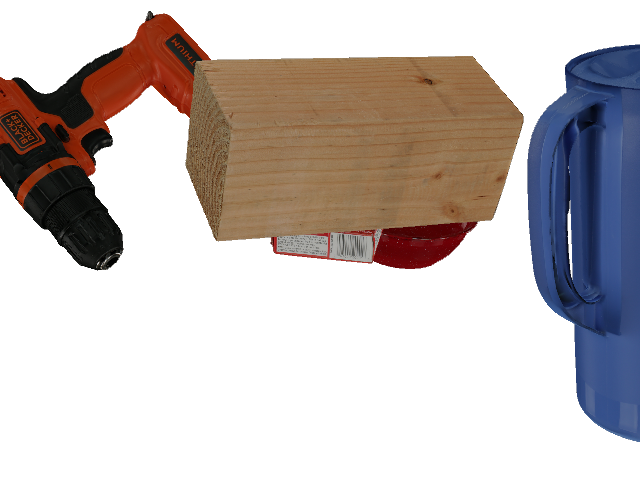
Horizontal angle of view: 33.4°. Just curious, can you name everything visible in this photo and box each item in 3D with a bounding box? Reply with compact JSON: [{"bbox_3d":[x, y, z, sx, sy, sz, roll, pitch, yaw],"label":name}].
[{"bbox_3d":[0.020,-0.067,0.734,0.205,0.090,0.091,-4,40,-20],"label":"wood block"},{"bbox_3d":[-0.157,-0.084,0.818,0.187,0.184,0.057,-33,-16,-28],"label":"power drill"},{"bbox_3d":[0.090,-0.013,1.183,0.162,0.055,0.162,5,25,-3],"label":"bowl"},{"bbox_3d":[0.008,-0.011,0.928,0.089,0.030,0.073,6,24,9],"label":"gelatin box"},{"bbox_3d":[0.210,0.004,0.669,0.149,0.243,0.144,3,22,16],"label":"pitcher"}]
